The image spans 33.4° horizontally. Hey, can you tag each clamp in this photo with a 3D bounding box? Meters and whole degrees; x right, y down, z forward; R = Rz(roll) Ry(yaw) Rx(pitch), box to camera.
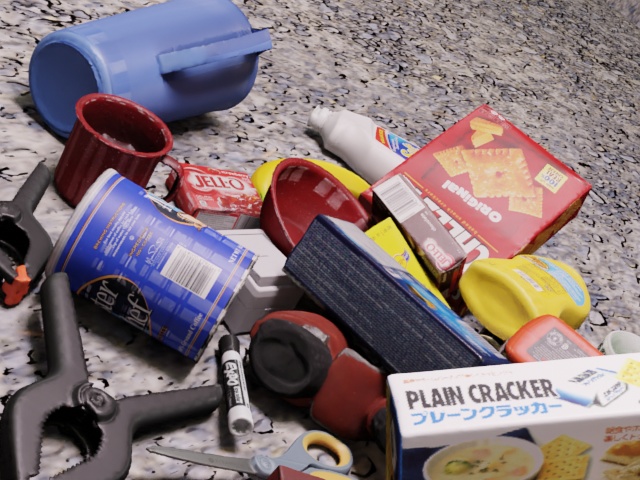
[{"bbox_3d":[-0.255,-0.017,0.874,0.120,0.039,0.171,-5,49,-39],"label":"clamp"},{"bbox_3d":[-0.154,0.124,0.751,0.164,0.036,0.210,33,31,-12],"label":"clamp"}]

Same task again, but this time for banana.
[{"bbox_3d":[-0.016,-0.060,1.175,0.197,0.037,0.070,-10,67,-48],"label":"banana"}]

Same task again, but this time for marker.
[{"bbox_3d":[-0.069,0.113,0.853,0.020,0.020,0.121,20,23,-20],"label":"marker"}]

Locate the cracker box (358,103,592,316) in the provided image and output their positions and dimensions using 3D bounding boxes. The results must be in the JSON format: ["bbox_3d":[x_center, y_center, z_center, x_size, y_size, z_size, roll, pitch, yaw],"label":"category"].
[{"bbox_3d":[0.168,-0.039,1.181,0.213,0.072,0.164,-36,67,-28],"label":"cracker box"}]

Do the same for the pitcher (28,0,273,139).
[{"bbox_3d":[-0.172,-0.180,1.104,0.145,0.149,0.242,41,33,13],"label":"pitcher"}]

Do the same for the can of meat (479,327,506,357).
[{"bbox_3d":[0.193,0.126,1.056,0.102,0.057,0.083,39,27,12],"label":"can of meat"}]

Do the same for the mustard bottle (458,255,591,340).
[{"bbox_3d":[0.223,0.055,1.085,0.096,0.058,0.191,42,25,26],"label":"mustard bottle"}]

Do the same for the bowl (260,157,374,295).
[{"bbox_3d":[-0.007,0.001,1.034,0.162,0.055,0.162,36,34,-30],"label":"bowl"}]

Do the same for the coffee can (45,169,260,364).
[{"bbox_3d":[-0.134,0.021,0.861,0.140,0.103,0.102,30,29,-2],"label":"coffee can"}]

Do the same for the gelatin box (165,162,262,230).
[{"bbox_3d":[-0.101,-0.041,1.064,0.089,0.030,0.073,8,36,-36],"label":"gelatin box"}]

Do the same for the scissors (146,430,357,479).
[{"bbox_3d":[-0.040,0.162,0.807,0.201,0.016,0.096,26,24,-20],"label":"scissors"}]

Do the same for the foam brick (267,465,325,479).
[{"bbox_3d":[-0.016,0.206,0.739,0.053,0.051,0.078,23,30,-22],"label":"foam brick"}]

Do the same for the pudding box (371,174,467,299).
[{"bbox_3d":[0.096,0.000,1.058,0.039,0.090,0.113,-31,69,-12],"label":"pudding box"}]

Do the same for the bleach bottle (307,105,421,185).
[{"bbox_3d":[0.095,-0.085,1.288,0.251,0.068,0.102,32,29,6],"label":"bleach bottle"}]

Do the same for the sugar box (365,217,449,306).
[{"bbox_3d":[0.084,0.071,0.989,0.176,0.048,0.093,54,29,1],"label":"sugar box"}]

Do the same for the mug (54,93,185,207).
[{"bbox_3d":[-0.182,-0.070,0.979,0.117,0.082,0.093,24,30,-13],"label":"mug"}]

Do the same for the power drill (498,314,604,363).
[{"bbox_3d":[0.207,0.161,0.898,0.057,0.188,0.185,-37,62,-24],"label":"power drill"}]
